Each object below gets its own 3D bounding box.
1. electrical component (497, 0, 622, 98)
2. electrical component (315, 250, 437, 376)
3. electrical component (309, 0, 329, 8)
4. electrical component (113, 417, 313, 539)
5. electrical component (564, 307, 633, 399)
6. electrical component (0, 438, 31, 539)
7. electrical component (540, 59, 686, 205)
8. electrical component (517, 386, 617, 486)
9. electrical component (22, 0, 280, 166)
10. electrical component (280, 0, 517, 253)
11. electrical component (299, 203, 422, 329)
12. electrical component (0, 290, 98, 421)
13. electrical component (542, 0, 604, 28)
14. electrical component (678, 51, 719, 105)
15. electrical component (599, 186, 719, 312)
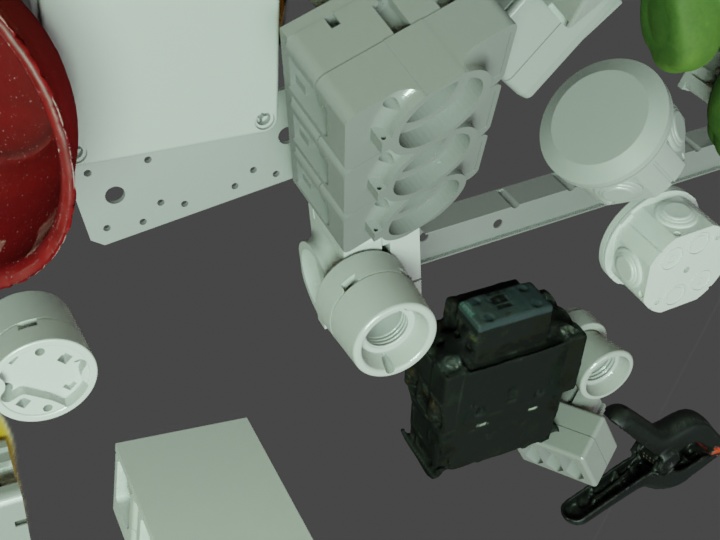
[{"bbox_3d":[0.083,-0.138,0.564,0.096,0.061,0.061,-48,135,12],"label":"electrical component"},{"bbox_3d":[0.010,0.025,0.589,0.055,0.047,0.055,-16,131,-19],"label":"electrical component"},{"bbox_3d":[-0.014,-0.155,0.495,0.048,0.055,0.066,-14,131,-21],"label":"electrical component"},{"bbox_3d":[-0.086,0.169,0.650,0.089,0.150,0.061,-8,128,-26],"label":"electrical component"},{"bbox_3d":[0.164,0.059,0.780,0.045,0.055,0.045,-17,132,-19],"label":"electrical component"},{"bbox_3d":[-0.224,0.150,0.623,0.056,0.050,0.089,-14,131,-22],"label":"electrical component"},{"bbox_3d":[0.153,-0.080,0.642,0.080,0.080,0.051,-48,140,11],"label":"electrical component"},{"bbox_3d":[0.163,0.113,0.824,0.076,0.066,0.047,-57,140,-21],"label":"electrical component"},{"bbox_3d":[-0.094,-0.111,0.481,0.109,0.056,0.108,-14,131,-22],"label":"electrical component"},{"bbox_3d":[0.018,-0.074,0.527,0.089,0.061,0.150,-32,163,-12],"label":"electrical component"},{"bbox_3d":[0.000,0.000,0.635,0.056,0.050,0.089,-20,133,-16],"label":"electrical component"},{"bbox_3d":[-0.172,0.044,0.569,0.055,0.047,0.055,-17,132,-19],"label":"electrical component"},{"bbox_3d":[0.081,-0.169,0.459,0.056,0.108,0.109,-40,178,5],"label":"electrical component"},{"bbox_3d":[0.315,-0.137,0.706,0.186,0.060,0.105,5,122,-34],"label":"electrical component"},{"bbox_3d":[0.213,-0.014,0.752,0.080,0.051,0.080,-17,132,-19],"label":"electrical component"}]
